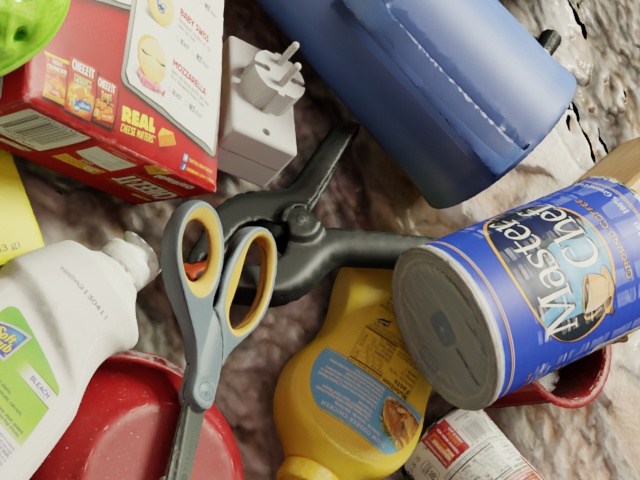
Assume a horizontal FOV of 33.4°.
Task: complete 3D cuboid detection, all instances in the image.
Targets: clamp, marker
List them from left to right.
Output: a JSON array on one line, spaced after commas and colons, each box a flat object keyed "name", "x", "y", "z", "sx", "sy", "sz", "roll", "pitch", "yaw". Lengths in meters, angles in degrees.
[{"name": "clamp", "x": -0.004, "y": 0.001, "z": 0.673, "sx": 0.171, "sy": 0.039, "sz": 0.120, "roll": -34, "pitch": 65, "yaw": -25}, {"name": "marker", "x": 0.168, "y": -0.130, "z": 0.865, "sx": 0.020, "sy": 0.020, "sz": 0.121, "roll": 45, "pitch": 57, "yaw": -18}]

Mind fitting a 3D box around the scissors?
[{"name": "scissors", "x": -0.073, "y": 0.064, "z": 0.566, "sx": 0.096, "sy": 0.016, "sz": 0.201, "roll": 52, "pitch": 46, "yaw": -36}]

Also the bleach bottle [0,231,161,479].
[{"name": "bleach bottle", "x": -0.170, "y": 0.090, "z": 0.522, "sx": 0.250, "sy": 0.068, "sz": 0.102, "roll": -44, "pitch": 105, "yaw": -27}]

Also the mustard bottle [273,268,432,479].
[{"name": "mustard bottle", "x": 0.025, "y": 0.096, "z": 0.681, "sx": 0.096, "sy": 0.058, "sz": 0.191, "roll": 38, "pitch": 59, "yaw": -11}]

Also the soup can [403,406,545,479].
[{"name": "soup can", "x": 0.110, "y": 0.163, "z": 0.692, "sx": 0.068, "sy": 0.069, "sz": 0.102, "roll": -20, "pitch": 56, "yaw": -37}]

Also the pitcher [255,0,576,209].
[{"name": "pitcher", "x": 0.048, "y": -0.143, "z": 0.710, "sx": 0.242, "sy": 0.149, "sz": 0.144, "roll": 44, "pitch": 61, "yaw": -15}]

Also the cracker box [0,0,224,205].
[{"name": "cracker box", "x": -0.124, "y": -0.143, "z": 0.593, "sx": 0.164, "sy": 0.072, "sz": 0.213, "roll": 25, "pitch": 62, "yaw": -59}]

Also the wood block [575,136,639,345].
[{"name": "wood block", "x": 0.240, "y": -0.006, "z": 0.841, "sx": 0.205, "sy": 0.090, "sz": 0.091, "roll": -35, "pitch": 101, "yaw": -36}]

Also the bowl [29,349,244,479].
[{"name": "bowl", "x": -0.099, "y": 0.137, "z": 0.586, "sx": 0.161, "sy": 0.055, "sz": 0.162, "roll": 9, "pitch": 74, "yaw": -34}]

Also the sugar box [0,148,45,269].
[{"name": "sugar box", "x": -0.218, "y": -0.061, "z": 0.556, "sx": 0.093, "sy": 0.048, "sz": 0.176, "roll": -21, "pitch": 93, "yaw": -40}]

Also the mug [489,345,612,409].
[{"name": "mug", "x": 0.136, "y": 0.080, "z": 0.750, "sx": 0.117, "sy": 0.082, "sz": 0.093, "roll": -23, "pitch": 92, "yaw": -37}]

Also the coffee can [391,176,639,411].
[{"name": "coffee can", "x": 0.129, "y": 0.030, "z": 0.652, "sx": 0.140, "sy": 0.103, "sz": 0.103, "roll": -21, "pitch": 91, "yaw": -24}]
